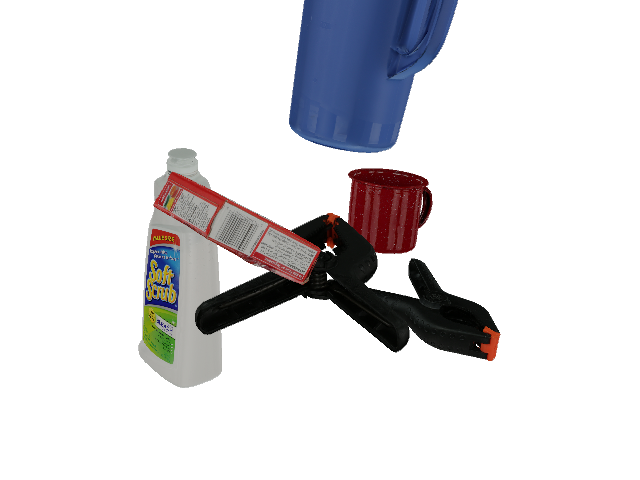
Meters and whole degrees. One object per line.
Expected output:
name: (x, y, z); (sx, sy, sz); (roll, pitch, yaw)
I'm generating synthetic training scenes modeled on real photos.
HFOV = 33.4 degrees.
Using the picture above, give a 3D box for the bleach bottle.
bleach bottle: (-0.146, 0.023, 1.106); (0.067, 0.251, 0.103); (-17, 33, -34)

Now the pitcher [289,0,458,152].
pitcher: (0.049, -0.208, 1.001); (0.145, 0.243, 0.149); (11, 18, 1)

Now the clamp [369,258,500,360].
clamp: (0.114, 0.066, 1.066); (0.172, 0.039, 0.120); (26, 39, 32)

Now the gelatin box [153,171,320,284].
gelatin box: (-0.054, -0.008, 0.698); (0.089, 0.030, 0.073); (28, 0, -40)

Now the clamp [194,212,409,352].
clamp: (0.006, 0.032, 0.886); (0.165, 0.036, 0.209); (8, 25, 13)

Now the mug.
mug: (0.083, -0.035, 1.243); (0.117, 0.081, 0.093); (-8, 21, -39)
